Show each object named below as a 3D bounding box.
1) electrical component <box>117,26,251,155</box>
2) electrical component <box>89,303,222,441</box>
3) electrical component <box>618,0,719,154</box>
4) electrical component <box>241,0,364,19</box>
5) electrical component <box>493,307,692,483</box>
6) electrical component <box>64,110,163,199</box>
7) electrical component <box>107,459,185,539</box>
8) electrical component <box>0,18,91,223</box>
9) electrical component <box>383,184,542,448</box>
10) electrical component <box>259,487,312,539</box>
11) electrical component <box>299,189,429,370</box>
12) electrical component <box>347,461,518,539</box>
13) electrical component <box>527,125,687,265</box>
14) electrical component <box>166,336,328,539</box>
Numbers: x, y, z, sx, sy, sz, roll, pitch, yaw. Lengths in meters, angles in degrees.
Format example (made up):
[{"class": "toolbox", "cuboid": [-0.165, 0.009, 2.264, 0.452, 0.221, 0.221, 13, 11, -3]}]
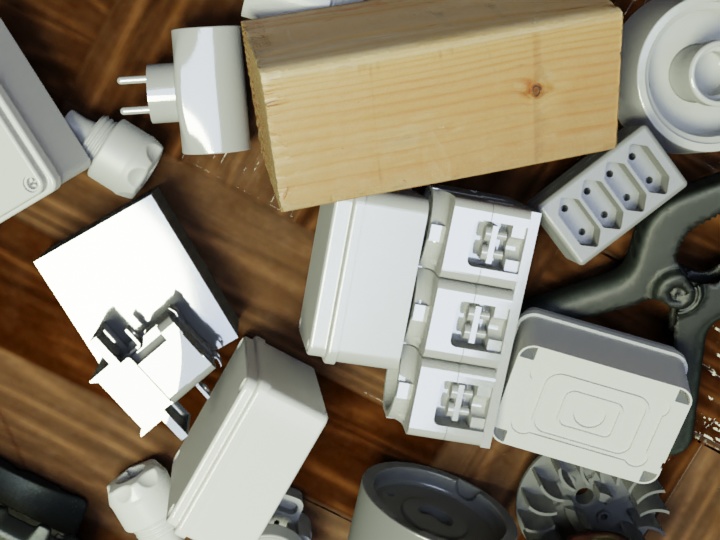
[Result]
[{"class": "electrical component", "cuboid": [-0.111, -0.111, 0.673, 0.079, 0.044, 0.077, -4, 101, -4]}, {"class": "electrical component", "cuboid": [-0.122, 0.058, 0.652, 0.064, 0.042, 0.081, -41, 102, 0]}, {"class": "electrical component", "cuboid": [0.220, -0.126, 0.692, 0.108, 0.060, 0.108, -1, 100, -5]}, {"class": "electrical component", "cuboid": [-0.029, -0.168, 0.671, 0.081, 0.043, 0.043, 15, 99, -8]}, {"class": "electrical component", "cuboid": [0.147, 0.079, 0.692, 0.113, 0.057, 0.078, 16, 116, 2]}, {"class": "electrical component", "cuboid": [-0.159, -0.077, 0.676, 0.062, 0.043, 0.043, 32, 96, -8]}, {"class": "electrical component", "cuboid": [-0.139, 0.162, 0.722, 0.043, 0.043, 0.062, -27, 103, 0]}, {"class": "electrical component", "cuboid": [-0.239, -0.079, 0.646, 0.109, 0.056, 0.108, -25, 102, 24]}, {"class": "electrical component", "cuboid": [0.060, 0.025, 0.691, 0.062, 0.089, 0.150, 10, 99, -7]}, {"class": "electrical component", "cuboid": [-0.063, 0.191, 0.727, 0.058, 0.057, 0.078, 21, 98, -8]}, {"class": "electrical component", "cuboid": [0.000, 0.000, 0.687, 0.057, 0.078, 0.113, 9, 99, -10]}, {"class": "electrical component", "cuboid": [0.043, 0.180, 0.712, 0.108, 0.108, 0.060, 17, 104, -8]}, {"class": "electrical component", "cuboid": [0.153, -0.050, 0.692, 0.083, 0.075, 0.047, -38, 98, 2]}, {"class": "electrical component", "cuboid": [-0.073, 0.110, 0.685, 0.056, 0.108, 0.108, 29, 97, -12]}]
